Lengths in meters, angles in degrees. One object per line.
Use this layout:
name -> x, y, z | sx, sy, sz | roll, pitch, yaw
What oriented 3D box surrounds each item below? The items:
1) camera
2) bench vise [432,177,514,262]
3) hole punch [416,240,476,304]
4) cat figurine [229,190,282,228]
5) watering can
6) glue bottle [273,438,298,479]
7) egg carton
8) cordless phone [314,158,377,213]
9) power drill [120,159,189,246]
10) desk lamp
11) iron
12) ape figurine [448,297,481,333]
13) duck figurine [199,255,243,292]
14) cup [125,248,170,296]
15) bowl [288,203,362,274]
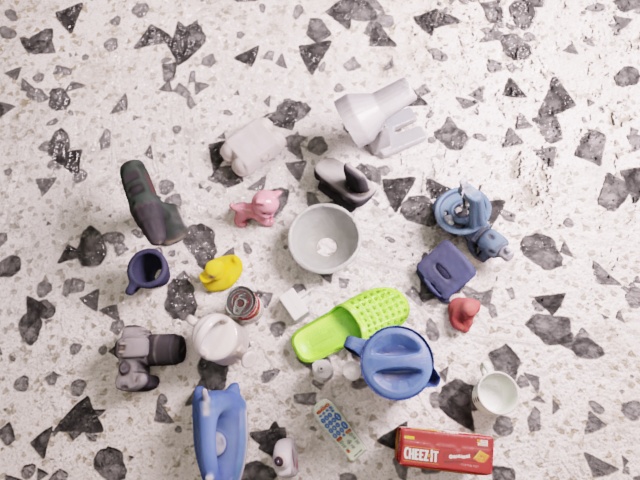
camera -> -0.369, 0.257, 1.251 | 0.136, 0.101, 0.143 | -3, 73, 4
bench vise -> 0.340, -0.053, 1.223 | 0.207, 0.220, 0.121 | 29, 78, 12
hole punch -> 0.275, 0.071, 1.259 | 0.101, 0.091, 0.108 | -38, 74, -7
cat figurine -> -0.146, -0.078, 1.324 | 0.127, 0.118, 0.067 | -4, 73, 4
watering can -> -0.210, 0.207, 1.203 | 0.172, 0.194, 0.101 | 9, 74, 8
glue bottle -> -0.072, 0.436, 1.135 | 0.037, 0.173, 0.078 | -12, 73, 1
egg carton -> -0.161, -0.226, 1.395 | 0.150, 0.069, 0.107 | -39, 74, -7
cordless phone -> 0.053, -0.151, 1.294 | 0.147, 0.185, 0.094 | 34, 79, 14
power drill -> -0.370, -0.062, 1.290 | 0.075, 0.208, 0.229 | -28, 73, -4
desk lamp -> 0.140, -0.279, 1.311 | 0.203, 0.213, 0.118 | -24, 73, -2
iron -> -0.214, 0.424, 1.167 | 0.118, 0.141, 0.258 | -7, 73, 3
ape figurine -> 0.313, 0.153, 1.231 | 0.078, 0.092, 0.076 | -29, 73, -4
duck figurine -> -0.229, 0.068, 1.303 | 0.104, 0.086, 0.077 | -34, 73, -6
cup -> -0.387, 0.085, 1.307 | 0.091, 0.095, 0.118 | 34, 79, 13
bowl -> 0.012, 0.005, 1.309 | 0.167, 0.075, 0.167 | -1, 73, 4
